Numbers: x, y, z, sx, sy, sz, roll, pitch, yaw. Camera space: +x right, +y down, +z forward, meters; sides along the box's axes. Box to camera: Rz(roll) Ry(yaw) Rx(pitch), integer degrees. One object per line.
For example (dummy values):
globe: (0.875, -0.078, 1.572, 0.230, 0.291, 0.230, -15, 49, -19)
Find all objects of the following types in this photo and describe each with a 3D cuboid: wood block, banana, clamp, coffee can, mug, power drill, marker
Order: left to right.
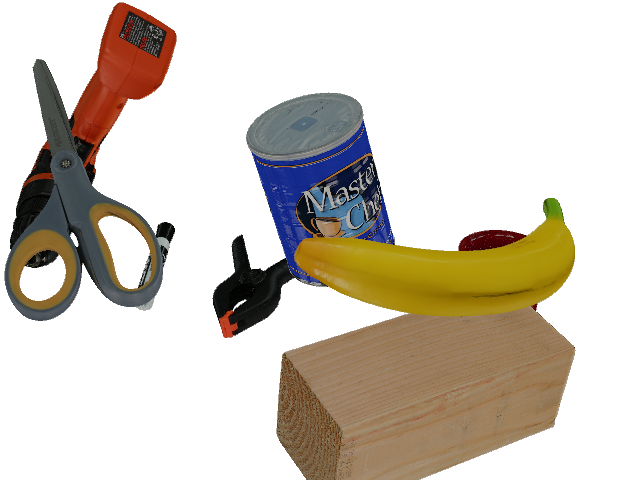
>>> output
power drill: (-0.189, -0.087, 0.865, 0.057, 0.188, 0.184, 27, 33, -20)
marker: (-0.165, 0.023, 1.069, 0.020, 0.020, 0.121, 0, 39, 6)
clamp: (-0.066, 0.049, 1.251, 0.120, 0.039, 0.171, -6, 37, 20)
coffee can: (0.002, -0.045, 0.946, 0.103, 0.140, 0.103, -12, 33, 8)
wood block: (0.079, 0.116, 0.817, 0.205, 0.090, 0.091, -15, 40, -26)
banana: (0.081, 0.015, 0.612, 0.197, 0.037, 0.070, -8, 37, -33)
mug: (0.181, 0.040, 1.109, 0.093, 0.081, 0.117, -5, 30, -13)

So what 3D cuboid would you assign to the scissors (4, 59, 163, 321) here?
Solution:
scissors: (-0.164, -0.029, 0.631, 0.096, 0.202, 0.016, -30, -31, -17)
